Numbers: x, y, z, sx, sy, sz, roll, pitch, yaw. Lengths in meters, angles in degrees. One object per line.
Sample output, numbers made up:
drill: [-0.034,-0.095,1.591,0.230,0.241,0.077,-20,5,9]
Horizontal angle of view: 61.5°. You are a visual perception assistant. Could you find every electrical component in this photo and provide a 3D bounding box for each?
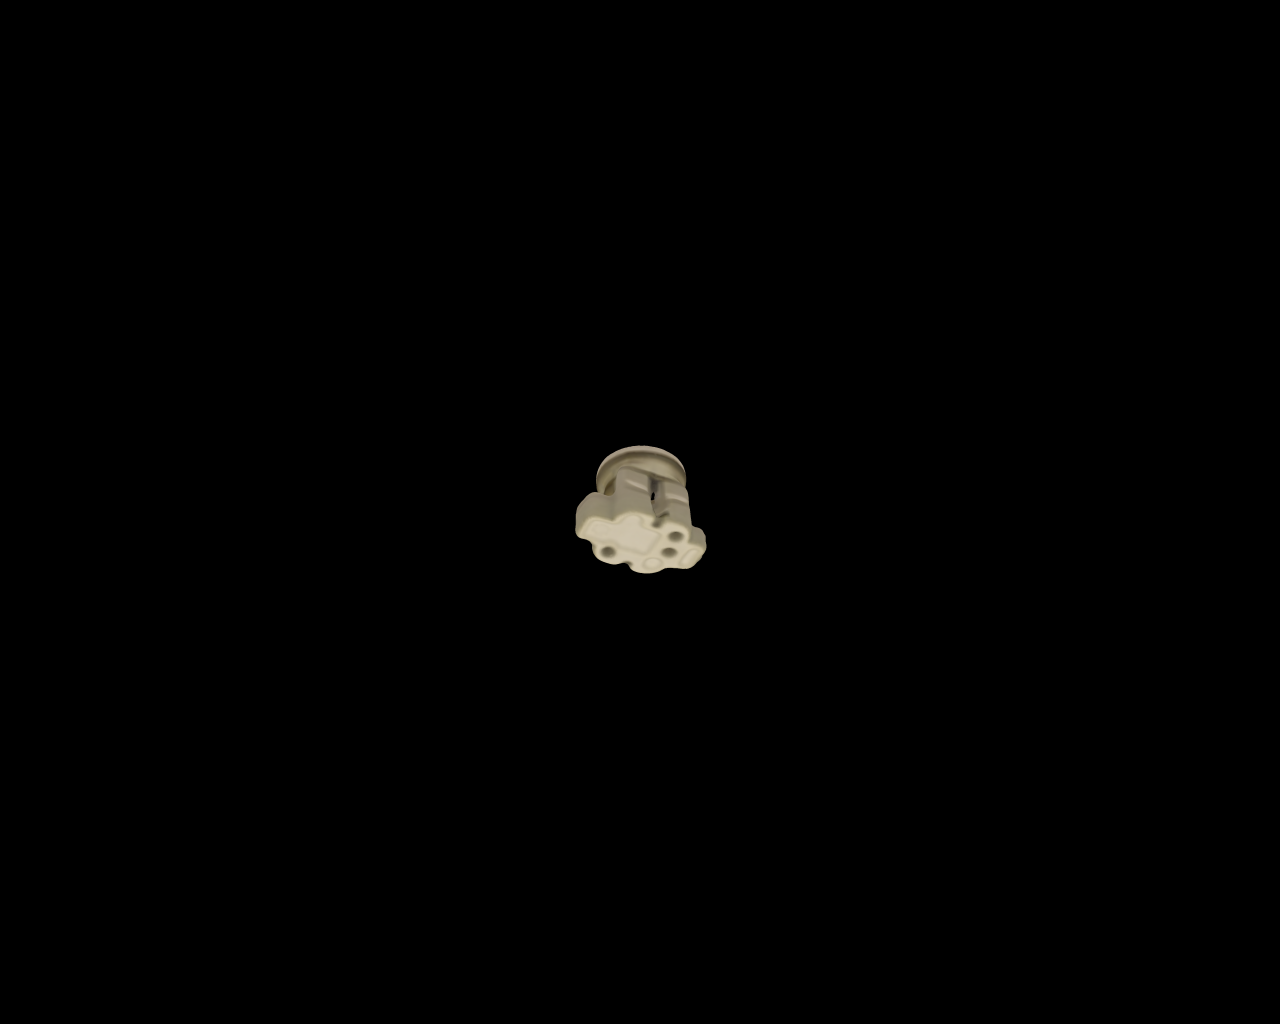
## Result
electrical component: [0.001,-0.003,0.650,0.078,0.057,0.058,18,-44,-19]
